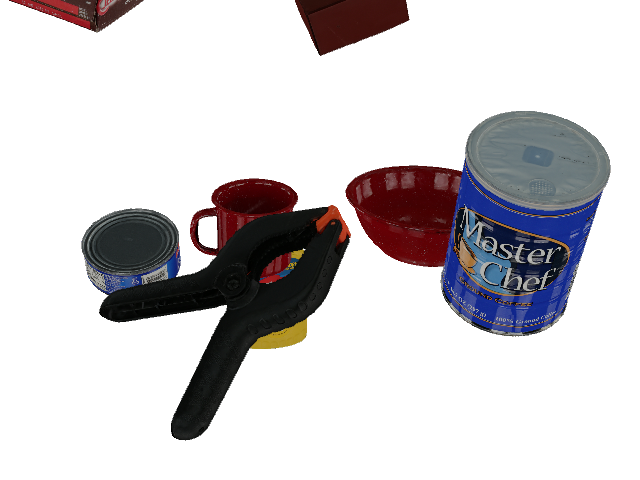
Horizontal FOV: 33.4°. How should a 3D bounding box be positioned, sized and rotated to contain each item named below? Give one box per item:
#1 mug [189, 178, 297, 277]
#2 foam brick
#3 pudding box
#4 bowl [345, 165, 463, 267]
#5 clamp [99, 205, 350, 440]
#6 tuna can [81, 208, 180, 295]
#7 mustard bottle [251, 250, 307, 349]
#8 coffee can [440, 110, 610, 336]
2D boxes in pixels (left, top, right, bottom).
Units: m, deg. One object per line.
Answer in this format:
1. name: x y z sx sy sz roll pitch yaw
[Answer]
1. mug: -0.083 -0.011 1.161 0.117 0.081 0.093 -5 29 -13
2. foam brick: 0.021 -0.187 0.811 0.078 0.053 0.051 -22 -32 0
3. pudding box: -0.180 -0.206 0.813 0.090 0.039 0.113 22 36 10
4. bowl: 0.103 -0.018 1.021 0.162 0.055 0.162 2 24 -1
5. clamp: -0.050 0.045 0.675 0.171 0.120 0.039 -31 -27 4
6. tuna can: -0.168 0.012 0.951 0.086 0.034 0.086 0 42 0
7. mustard bottle: -0.064 0.052 1.452 0.096 0.192 0.058 -5 24 -17
8. coffee can: 0.151 -0.012 0.805 0.103 0.140 0.103 2 45 -2
